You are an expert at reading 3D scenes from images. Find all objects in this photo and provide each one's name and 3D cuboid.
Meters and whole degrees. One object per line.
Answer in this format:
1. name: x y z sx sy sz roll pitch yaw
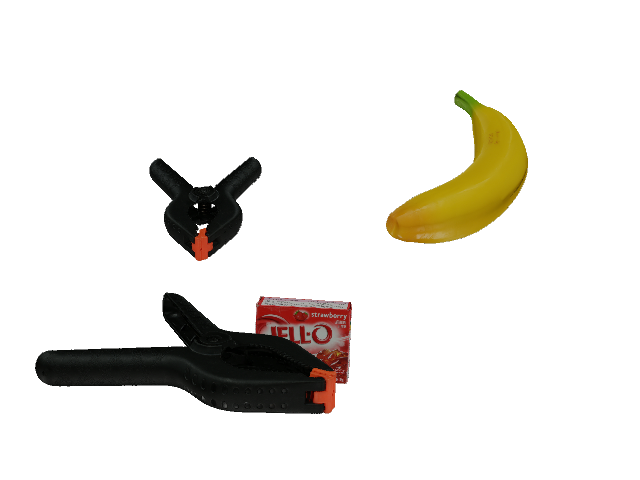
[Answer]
1. clamp: -0.080 0.085 0.794 0.210 0.036 0.164 8 20 20
2. gelatin box: -0.017 0.093 0.997 0.089 0.073 0.030 3 14 4
3. banana: 0.101 -0.043 0.719 0.070 0.037 0.197 15 34 12
4. clamp: -0.111 -0.041 1.107 0.120 0.039 0.171 -11 38 -7
